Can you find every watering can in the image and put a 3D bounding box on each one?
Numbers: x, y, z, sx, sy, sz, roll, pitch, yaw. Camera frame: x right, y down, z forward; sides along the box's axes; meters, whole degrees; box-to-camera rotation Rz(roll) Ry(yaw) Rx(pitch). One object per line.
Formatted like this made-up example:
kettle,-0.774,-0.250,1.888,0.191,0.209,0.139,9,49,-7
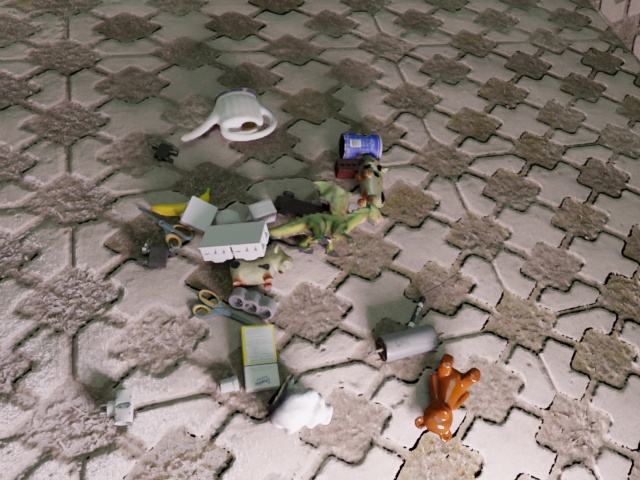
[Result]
watering can,-0.332,-0.444,1.851,0.348,0.101,0.229,-7,59,-16

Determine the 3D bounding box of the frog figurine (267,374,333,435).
frog figurine,-0.049,0.445,1.335,0.159,0.123,0.137,35,90,0

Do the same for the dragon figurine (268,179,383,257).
dragon figurine,0.005,-0.083,1.657,0.410,0.120,0.247,10,65,-4
